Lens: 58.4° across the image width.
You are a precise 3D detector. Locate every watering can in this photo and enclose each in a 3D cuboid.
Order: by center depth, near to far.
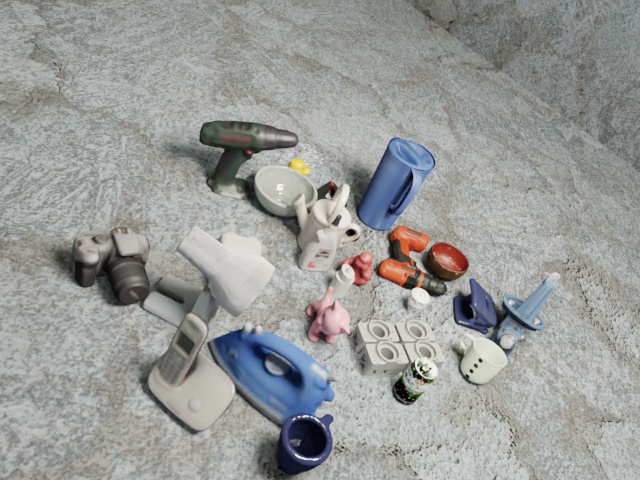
[{"bbox_3d":[0.016,-0.054,1.366,0.173,0.194,0.100,7,43,-23],"label":"watering can"}]

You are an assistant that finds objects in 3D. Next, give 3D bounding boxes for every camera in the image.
[{"bbox_3d":[-0.389,0.050,1.098,0.144,0.100,0.136,-6,50,-34],"label":"camera"}]

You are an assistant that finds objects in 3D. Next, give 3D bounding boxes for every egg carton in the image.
[{"bbox_3d":[-0.180,0.047,1.244,0.107,0.069,0.150,13,42,-18],"label":"egg carton"}]

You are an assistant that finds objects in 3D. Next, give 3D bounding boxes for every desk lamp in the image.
[{"bbox_3d":[-0.208,0.083,1.076,0.203,0.213,0.118,27,39,-1],"label":"desk lamp"}]

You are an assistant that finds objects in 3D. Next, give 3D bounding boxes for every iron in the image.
[{"bbox_3d":[-0.084,0.224,1.050,0.258,0.141,0.119,34,40,7],"label":"iron"}]

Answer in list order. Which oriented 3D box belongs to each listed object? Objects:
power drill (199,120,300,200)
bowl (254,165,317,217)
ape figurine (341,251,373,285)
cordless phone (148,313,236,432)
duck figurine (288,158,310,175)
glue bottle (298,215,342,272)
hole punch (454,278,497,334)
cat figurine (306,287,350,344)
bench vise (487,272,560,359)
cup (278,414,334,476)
[{"bbox_3d":[-0.188,-0.202,1.400,0.230,0.208,0.075,11,42,-19],"label":"power drill"},{"bbox_3d":[-0.095,-0.112,1.460,0.168,0.074,0.167,16,41,-14],"label":"bowl"},{"bbox_3d":[0.096,0.062,1.366,0.076,0.092,0.077,-24,61,-44],"label":"ape figurine"},{"bbox_3d":[-0.202,0.217,0.957,0.147,0.185,0.094,36,40,10],"label":"cordless phone"},{"bbox_3d":[-0.075,-0.182,1.538,0.105,0.086,0.077,7,44,-23],"label":"duck figurine"},{"bbox_3d":[0.012,0.005,1.317,0.078,0.173,0.037,1,46,-28],"label":"glue bottle"},{"bbox_3d":[0.398,0.163,1.430,0.101,0.091,0.108,20,40,-9],"label":"hole punch"},{"bbox_3d":[0.022,0.157,1.202,0.067,0.117,0.127,11,42,-19],"label":"cat figurine"},{"bbox_3d":[0.494,0.185,1.359,0.121,0.219,0.207,26,39,-1],"label":"bench vise"},{"bbox_3d":[-0.028,0.351,0.982,0.091,0.095,0.118,41,41,16],"label":"cup"}]
